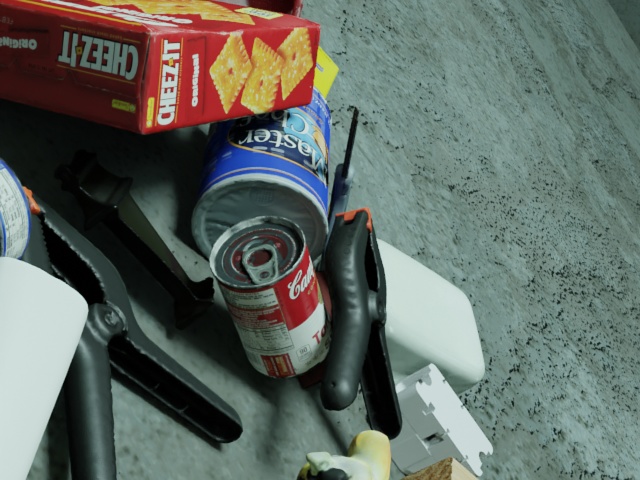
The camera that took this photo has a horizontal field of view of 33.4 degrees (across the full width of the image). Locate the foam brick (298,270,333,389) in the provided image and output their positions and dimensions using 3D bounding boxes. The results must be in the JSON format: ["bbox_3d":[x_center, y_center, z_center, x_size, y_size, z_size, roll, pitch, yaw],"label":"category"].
[{"bbox_3d":[0.001,0.069,0.840,0.051,0.053,0.078,-11,71,-58],"label":"foam brick"}]

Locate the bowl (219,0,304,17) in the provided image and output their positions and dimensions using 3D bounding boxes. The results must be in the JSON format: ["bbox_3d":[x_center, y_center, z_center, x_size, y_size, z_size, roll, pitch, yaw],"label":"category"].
[{"bbox_3d":[-0.098,-0.215,0.929,0.162,0.055,0.162,4,77,-17],"label":"bowl"}]

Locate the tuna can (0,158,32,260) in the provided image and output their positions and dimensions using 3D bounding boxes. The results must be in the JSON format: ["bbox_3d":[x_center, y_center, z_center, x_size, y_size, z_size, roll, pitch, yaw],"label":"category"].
[{"bbox_3d":[-0.203,-0.013,0.588,0.086,0.086,0.033,52,28,-7],"label":"tuna can"}]

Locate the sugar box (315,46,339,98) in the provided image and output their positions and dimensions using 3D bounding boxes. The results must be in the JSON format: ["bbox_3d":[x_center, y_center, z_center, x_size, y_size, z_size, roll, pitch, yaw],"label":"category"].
[{"bbox_3d":[-0.041,-0.146,0.998,0.093,0.048,0.176,46,30,-18],"label":"sugar box"}]

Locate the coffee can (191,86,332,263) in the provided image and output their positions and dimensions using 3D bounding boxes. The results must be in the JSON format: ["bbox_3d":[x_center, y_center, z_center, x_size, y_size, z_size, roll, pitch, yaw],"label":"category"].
[{"bbox_3d":[-0.043,-0.054,0.846,0.102,0.103,0.140,38,34,-28],"label":"coffee can"}]

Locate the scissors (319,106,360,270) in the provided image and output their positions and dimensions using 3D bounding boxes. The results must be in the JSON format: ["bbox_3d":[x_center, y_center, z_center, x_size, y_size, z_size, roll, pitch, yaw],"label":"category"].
[{"bbox_3d":[0.015,-0.030,0.840,0.202,0.016,0.096,100,-1,-79],"label":"scissors"}]

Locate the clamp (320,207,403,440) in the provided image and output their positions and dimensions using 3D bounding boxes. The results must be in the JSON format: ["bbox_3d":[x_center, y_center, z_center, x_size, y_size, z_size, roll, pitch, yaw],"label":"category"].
[{"bbox_3d":[0.032,0.063,0.785,0.120,0.039,0.171,60,29,-56],"label":"clamp"}]

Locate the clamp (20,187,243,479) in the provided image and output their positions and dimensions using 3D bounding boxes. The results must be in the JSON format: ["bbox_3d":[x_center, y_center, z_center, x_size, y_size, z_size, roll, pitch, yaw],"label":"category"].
[{"bbox_3d":[-0.141,0.063,0.648,0.210,0.036,0.164,55,22,2],"label":"clamp"}]

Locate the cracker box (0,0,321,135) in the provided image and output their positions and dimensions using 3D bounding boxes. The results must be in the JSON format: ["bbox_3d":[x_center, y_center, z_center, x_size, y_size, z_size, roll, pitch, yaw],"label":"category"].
[{"bbox_3d":[-0.121,-0.132,0.748,0.213,0.164,0.072,-21,122,-60],"label":"cracker box"}]

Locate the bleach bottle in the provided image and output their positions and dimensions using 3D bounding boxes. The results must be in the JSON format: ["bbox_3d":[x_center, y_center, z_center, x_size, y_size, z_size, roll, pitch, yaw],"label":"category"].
[{"bbox_3d":[-0.179,0.130,0.488,0.068,0.103,0.250,33,43,-25],"label":"bleach bottle"}]

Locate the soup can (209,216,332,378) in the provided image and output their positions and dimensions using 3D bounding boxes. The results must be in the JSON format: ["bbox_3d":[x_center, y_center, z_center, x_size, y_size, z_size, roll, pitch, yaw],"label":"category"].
[{"bbox_3d":[-0.033,0.043,0.759,0.068,0.068,0.102,-88,166,-46],"label":"soup can"}]

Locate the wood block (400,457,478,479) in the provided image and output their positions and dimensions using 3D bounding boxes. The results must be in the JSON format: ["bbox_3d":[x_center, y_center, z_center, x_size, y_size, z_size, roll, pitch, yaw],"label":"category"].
[{"bbox_3d":[0.126,0.265,0.790,0.206,0.090,0.090,43,33,-23],"label":"wood block"}]
